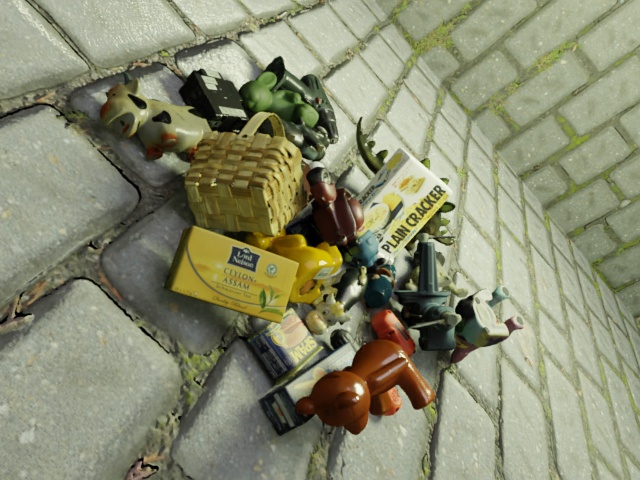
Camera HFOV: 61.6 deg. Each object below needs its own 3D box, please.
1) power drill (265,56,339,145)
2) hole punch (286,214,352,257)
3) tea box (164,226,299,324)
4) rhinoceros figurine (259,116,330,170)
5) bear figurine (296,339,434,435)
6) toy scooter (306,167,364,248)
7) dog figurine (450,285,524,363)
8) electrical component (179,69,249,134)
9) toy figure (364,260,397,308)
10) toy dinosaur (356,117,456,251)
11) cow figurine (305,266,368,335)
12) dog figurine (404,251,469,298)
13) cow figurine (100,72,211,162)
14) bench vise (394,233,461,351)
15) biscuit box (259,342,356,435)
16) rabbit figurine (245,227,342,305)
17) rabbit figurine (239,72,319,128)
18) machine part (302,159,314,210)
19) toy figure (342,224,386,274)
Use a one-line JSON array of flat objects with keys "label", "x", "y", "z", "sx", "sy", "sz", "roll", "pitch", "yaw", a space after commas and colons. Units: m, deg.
[{"label": "power drill", "x": -0.043, "y": -0.365, "z": 1.376, "sx": 0.207, "sy": 0.086, "sz": 0.232, "roll": 20, "pitch": 42, "yaw": -37}, {"label": "hole punch", "x": -0.002, "y": -0.003, "z": 1.079, "sx": 0.142, "sy": 0.092, "sz": 0.116, "roll": 52, "pitch": 2, "yaw": 3}, {"label": "tea box", "x": -0.128, "y": 0.052, "z": 0.784, "sx": 0.169, "sy": 0.068, "sz": 0.098, "roll": 19, "pitch": 80, "yaw": -22}, {"label": "rhinoceros figurine", "x": -0.049, "y": -0.207, "z": 1.120, "sx": 0.190, "sy": 0.073, "sz": 0.112, "roll": 5, "pitch": 41, "yaw": -49}, {"label": "bear figurine", "x": 0.067, "y": 0.228, "z": 0.779, "sx": 0.196, "sy": 0.120, "sz": 0.132, "roll": -32, "pitch": 97, "yaw": -56}, {"label": "toy scooter", "x": 0.034, "y": -0.036, "z": 0.934, "sx": 0.183, "sy": 0.075, "sz": 0.135, "roll": 41, "pitch": 27, "yaw": -60}, {"label": "dog figurine", "x": 0.328, "y": 0.201, "z": 1.190, "sx": 0.191, "sy": 0.219, "sz": 0.108, "roll": -8, "pitch": 61, "yaw": -36}, {"label": "electrical component", "x": -0.213, "y": -0.281, "z": 1.084, "sx": 0.115, "sy": 0.058, "sz": 0.134, "roll": -5, "pitch": 63, "yaw": -57}, {"label": "toy figure", "x": 0.134, "y": 0.093, "z": 1.172, "sx": 0.058, "sy": 0.064, "sz": 0.154, "roll": 16, "pitch": 25, "yaw": 11}, {"label": "toy dinosaur", "x": 0.214, "y": -0.119, "z": 1.358, "sx": 0.471, "sy": 0.198, "sz": 0.105, "roll": 36, "pitch": 32, "yaw": -29}, {"label": "cow figurine", "x": 0.038, "y": 0.110, "z": 0.989, "sx": 0.068, "sy": 0.098, "sz": 0.167, "roll": 54, "pitch": 30, "yaw": -11}, {"label": "dog figurine", "x": 0.250, "y": 0.081, "z": 1.322, "sx": 0.172, "sy": 0.121, "sz": 0.191, "roll": 31, "pitch": 23, "yaw": -37}, {"label": "cow figurine", "x": -0.273, "y": -0.201, "z": 0.898, "sx": 0.195, "sy": 0.085, "sz": 0.127, "roll": -6, "pitch": 67, "yaw": -54}, {"label": "bench vise", "x": 0.224, "y": 0.104, "z": 1.119, "sx": 0.223, "sy": 0.129, "sz": 0.240, "roll": 91, "pitch": -1, "yaw": -86}, {"label": "biscuit box", "x": -0.004, "y": 0.228, "z": 0.849, "sx": 0.063, "sy": 0.059, "sz": 0.202, "roll": 58, "pitch": 31, "yaw": 8}, {"label": "rabbit figurine", "x": -0.076, "y": 0.026, "z": 0.936, "sx": 0.162, "sy": 0.121, "sz": 0.173, "roll": -5, "pitch": 49, "yaw": -44}, {"label": "rabbit figurine", "x": -0.107, "y": -0.305, "z": 1.188, "sx": 0.170, "sy": 0.121, "sz": 0.159, "roll": 25, "pitch": 34, "yaw": -43}, {"label": "machine part", "x": -0.083, "y": -0.141, "z": 1.119, "sx": 0.179, "sy": 0.056, "sz": 0.179, "roll": 33, "pitch": 35, "yaw": -28}, {"label": "toy figure", "x": 0.067, "y": -0.008, "z": 1.164, "sx": 0.180, "sy": 0.089, "sz": 0.082, "roll": 59, "pitch": 18, "yaw": -7}]
